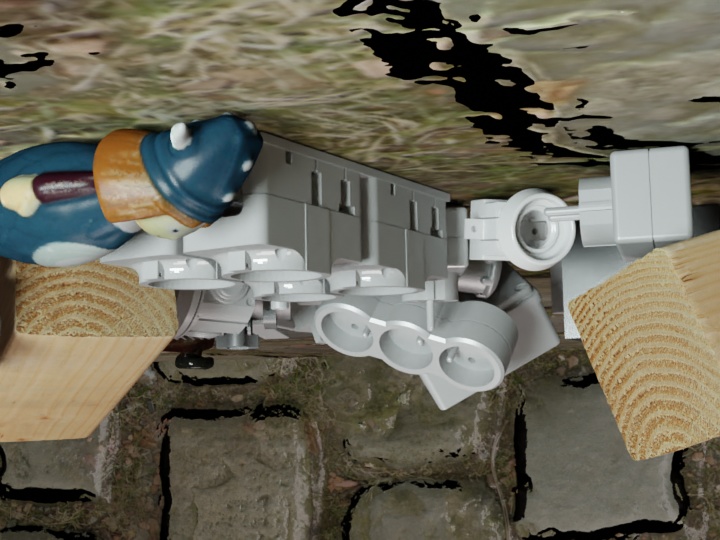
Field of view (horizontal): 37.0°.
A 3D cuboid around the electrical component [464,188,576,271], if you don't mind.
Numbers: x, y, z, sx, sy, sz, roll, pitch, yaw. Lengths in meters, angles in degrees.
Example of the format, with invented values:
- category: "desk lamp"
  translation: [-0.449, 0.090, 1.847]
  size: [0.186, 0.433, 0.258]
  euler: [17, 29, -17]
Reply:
- category: "electrical component"
  translation: [0.097, -0.024, 0.644]
  size: [0.066, 0.048, 0.055]
  euler: [1, 180, -18]

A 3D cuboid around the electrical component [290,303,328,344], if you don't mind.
- category: "electrical component"
  translation: [-0.003, 0.022, 0.914]
  size: [0.063, 0.078, 0.121]
  euler: [-30, 160, 26]

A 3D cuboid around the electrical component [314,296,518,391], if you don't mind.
- category: "electrical component"
  translation: [0.045, 0.030, 0.760]
  size: [0.138, 0.073, 0.052]
  euler: [15, 137, 15]

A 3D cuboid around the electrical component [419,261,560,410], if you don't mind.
- category: "electrical component"
  translation: [0.085, 0.044, 0.847]
  size: [0.109, 0.056, 0.108]
  euler: [-30, -159, -1]

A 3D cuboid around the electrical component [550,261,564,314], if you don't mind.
- category: "electrical component"
  translation: [0.240, 0.010, 0.872]
  size: [0.150, 0.061, 0.089]
  euler: [0, 173, -12]

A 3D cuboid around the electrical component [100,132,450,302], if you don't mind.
- category: "electrical component"
  translation: [-0.039, -0.020, 0.589]
  size: [0.105, 0.060, 0.186]
  euler: [-5, 172, 32]

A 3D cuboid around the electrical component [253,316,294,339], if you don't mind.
- category: "electrical component"
  translation: [-0.098, 0.033, 1.011]
  size: [0.062, 0.061, 0.096]
  euler: [-3, 173, 14]

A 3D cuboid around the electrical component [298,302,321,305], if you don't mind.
- category: "electrical component"
  translation: [0.000, 0.000, 0.811]
  size: [0.083, 0.047, 0.076]
  euler: [1, 173, -15]

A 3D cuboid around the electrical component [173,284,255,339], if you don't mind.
- category: "electrical component"
  translation: [-0.104, 0.005, 0.694]
  size: [0.051, 0.080, 0.080]
  euler: [7, 169, -34]

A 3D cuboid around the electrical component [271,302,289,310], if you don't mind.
- category: "electrical component"
  translation: [-0.053, -0.005, 0.703]
  size: [0.035, 0.061, 0.035]
  euler: [-1, 173, 0]

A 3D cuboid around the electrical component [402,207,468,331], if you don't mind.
- category: "electrical component"
  translation: [0.045, 0.002, 0.703]
  size: [0.047, 0.075, 0.083]
  euler: [-1, 175, 3]

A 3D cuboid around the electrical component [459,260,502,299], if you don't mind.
- category: "electrical component"
  translation: [0.072, -0.006, 0.798]
  size: [0.062, 0.048, 0.048]
  euler: [8, 172, -5]

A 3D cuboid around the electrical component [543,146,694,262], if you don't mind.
- category: "electrical component"
  translation: [0.137, -0.032, 0.574]
  size: [0.076, 0.047, 0.083]
  euler: [-3, 173, 16]
